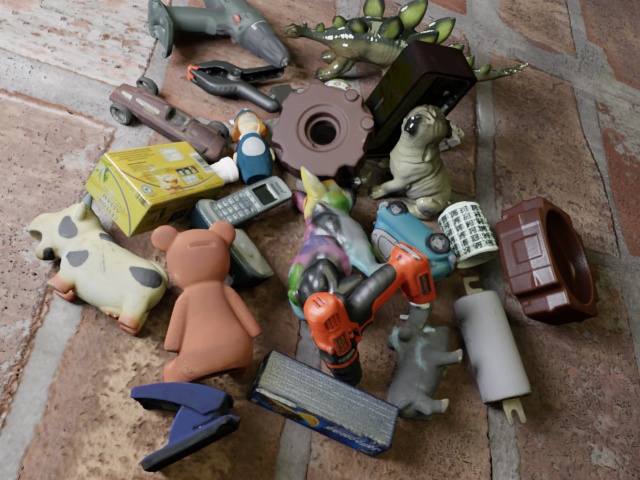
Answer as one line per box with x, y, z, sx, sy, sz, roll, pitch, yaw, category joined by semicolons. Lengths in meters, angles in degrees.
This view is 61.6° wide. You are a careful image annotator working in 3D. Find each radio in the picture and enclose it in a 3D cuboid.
0.158;-0.237;0.948;0.131;0.229;0.073;-4;65;-30;radio

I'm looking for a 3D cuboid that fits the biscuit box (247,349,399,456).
0.006;0.224;0.731;0.203;0.059;0.063;27;54;-6;biscuit box

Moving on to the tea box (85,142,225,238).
-0.225;-0.076;0.756;0.098;0.068;0.169;47;29;8;tea box

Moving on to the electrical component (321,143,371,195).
0.046;-0.130;0.950;0.078;0.045;0.102;4;62;-22;electrical component

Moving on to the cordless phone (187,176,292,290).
-0.095;-0.016;0.810;0.184;0.088;0.146;-32;78;-37;cordless phone

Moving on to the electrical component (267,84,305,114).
-0.062;-0.254;0.989;0.094;0.021;0.063;-17;71;-29;electrical component

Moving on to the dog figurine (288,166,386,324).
-0.002;-0.003;0.827;0.191;0.108;0.219;-23;70;-28;dog figurine

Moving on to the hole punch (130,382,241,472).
-0.159;0.206;0.635;0.116;0.142;0.092;-19;67;-17;hole punch

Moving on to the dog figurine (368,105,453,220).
0.192;-0.129;0.923;0.172;0.190;0.121;18;58;-15;dog figurine

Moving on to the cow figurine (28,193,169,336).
-0.291;0.025;0.704;0.195;0.085;0.127;30;62;-2;cow figurine

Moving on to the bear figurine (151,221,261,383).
-0.154;0.082;0.695;0.120;0.132;0.196;-10;69;-27;bear figurine

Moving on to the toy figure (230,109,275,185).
-0.113;-0.163;0.897;0.064;0.058;0.154;6;59;-35;toy figure

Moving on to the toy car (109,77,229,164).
-0.241;-0.192;0.865;0.202;0.053;0.089;33;59;-4;toy car

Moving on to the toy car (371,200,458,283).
0.137;0.018;0.876;0.103;0.109;0.162;-43;74;-16;toy car

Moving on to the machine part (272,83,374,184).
0.005;-0.180;0.909;0.179;0.056;0.179;-1;79;5;machine part

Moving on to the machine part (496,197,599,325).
0.395;0.041;0.936;0.201;0.087;0.201;17;58;-41;machine part

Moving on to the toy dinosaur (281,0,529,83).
0.158;-0.354;1.030;0.471;0.198;0.105;9;63;-16;toy dinosaur

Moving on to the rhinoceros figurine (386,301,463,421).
0.149;0.178;0.814;0.112;0.073;0.190;18;59;0;rhinoceros figurine

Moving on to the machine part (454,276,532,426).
0.274;0.171;0.860;0.079;0.079;0.243;-1;64;-23;machine part

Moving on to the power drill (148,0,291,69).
-0.185;-0.374;0.951;0.207;0.086;0.232;-20;61;-26;power drill
